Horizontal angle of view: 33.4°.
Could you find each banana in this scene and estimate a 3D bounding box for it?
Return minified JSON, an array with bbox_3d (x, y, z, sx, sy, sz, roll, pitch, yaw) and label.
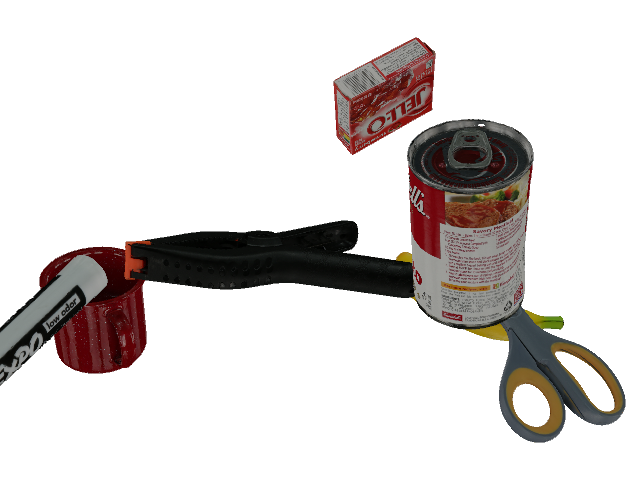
[{"bbox_3d":[0.131,0.056,1.021,0.198,0.037,0.069,26,18,39],"label":"banana"}]

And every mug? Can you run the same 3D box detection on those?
[{"bbox_3d":[-0.191,0.069,0.942,0.093,0.081,0.117,-20,37,-29],"label":"mug"}]

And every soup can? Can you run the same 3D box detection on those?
[{"bbox_3d":[0.085,-0.008,0.607,0.068,0.102,0.068,-4,39,3],"label":"soup can"}]

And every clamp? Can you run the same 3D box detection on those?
[{"bbox_3d":[-0.035,0.015,0.785,0.209,0.036,0.165,-2,13,-23],"label":"clamp"}]

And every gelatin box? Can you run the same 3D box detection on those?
[{"bbox_3d":[0.055,-0.123,0.910,0.089,0.030,0.073,-30,-30,-15],"label":"gelatin box"}]

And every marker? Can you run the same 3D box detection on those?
[{"bbox_3d":[-0.133,0.049,0.441,0.020,0.020,0.121,0,36,39],"label":"marker"}]

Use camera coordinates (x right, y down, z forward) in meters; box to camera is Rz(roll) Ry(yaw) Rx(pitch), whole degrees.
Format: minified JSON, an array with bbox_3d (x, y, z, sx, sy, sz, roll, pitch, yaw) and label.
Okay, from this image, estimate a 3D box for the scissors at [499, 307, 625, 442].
[{"bbox_3d":[0.132,0.070,0.786,0.096,0.202,0.016,-35,-28,-25],"label":"scissors"}]
